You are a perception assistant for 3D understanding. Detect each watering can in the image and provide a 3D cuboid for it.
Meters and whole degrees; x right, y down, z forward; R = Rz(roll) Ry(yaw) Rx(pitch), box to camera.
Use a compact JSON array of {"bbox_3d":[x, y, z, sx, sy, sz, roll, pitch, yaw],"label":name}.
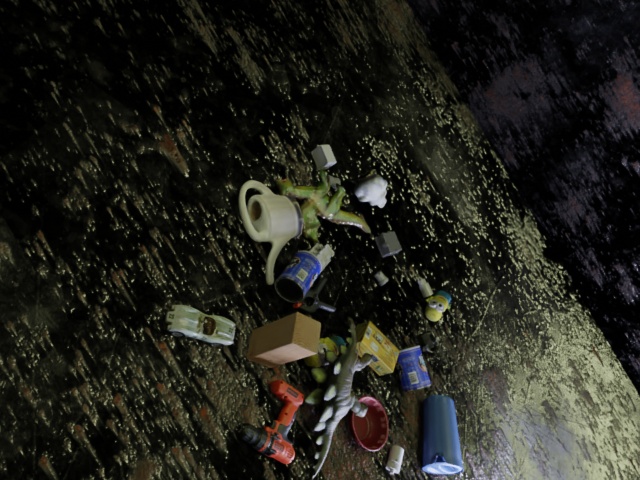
[{"bbox_3d":[-0.147,-0.031,1.640,0.225,0.102,0.351,-4,70,-46],"label":"watering can"}]

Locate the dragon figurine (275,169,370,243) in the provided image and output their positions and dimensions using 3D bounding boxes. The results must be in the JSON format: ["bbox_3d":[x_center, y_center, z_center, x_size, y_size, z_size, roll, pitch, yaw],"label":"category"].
[{"bbox_3d":[0.006,-0.094,1.860,0.407,0.121,0.247,44,60,-15],"label":"dragon figurine"}]

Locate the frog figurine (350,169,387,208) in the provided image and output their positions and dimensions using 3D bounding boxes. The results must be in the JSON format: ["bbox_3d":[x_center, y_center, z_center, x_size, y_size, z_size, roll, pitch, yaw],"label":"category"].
[{"bbox_3d":[0.215,-0.194,2.097,0.138,0.123,0.158,-33,103,-17],"label":"frog figurine"}]
